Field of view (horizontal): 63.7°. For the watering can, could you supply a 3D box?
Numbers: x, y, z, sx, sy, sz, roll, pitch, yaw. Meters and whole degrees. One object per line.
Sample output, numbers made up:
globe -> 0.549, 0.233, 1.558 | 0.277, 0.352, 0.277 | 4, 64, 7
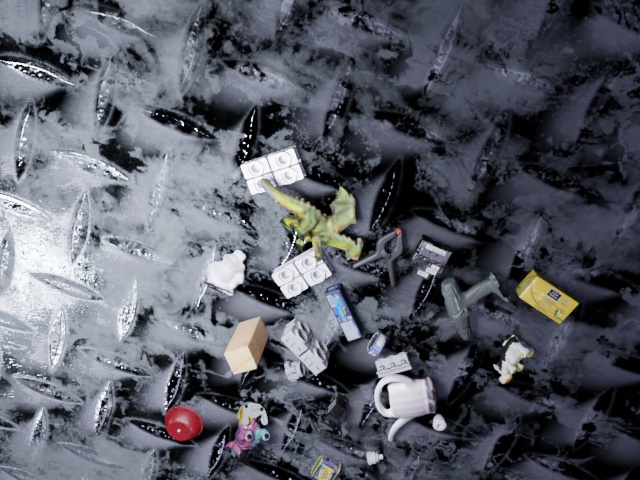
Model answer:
watering can -> 0.321, 0.611, 1.888 | 0.224, 0.106, 0.340 | -9, 121, 7

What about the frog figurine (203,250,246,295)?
frog figurine -> -0.329, 0.107, 1.825 | 0.138, 0.121, 0.161 | 21, 74, 9

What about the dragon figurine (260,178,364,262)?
dragon figurine -> 0.005, -0.085, 1.699 | 0.245, 0.122, 0.407 | -35, 102, -15
